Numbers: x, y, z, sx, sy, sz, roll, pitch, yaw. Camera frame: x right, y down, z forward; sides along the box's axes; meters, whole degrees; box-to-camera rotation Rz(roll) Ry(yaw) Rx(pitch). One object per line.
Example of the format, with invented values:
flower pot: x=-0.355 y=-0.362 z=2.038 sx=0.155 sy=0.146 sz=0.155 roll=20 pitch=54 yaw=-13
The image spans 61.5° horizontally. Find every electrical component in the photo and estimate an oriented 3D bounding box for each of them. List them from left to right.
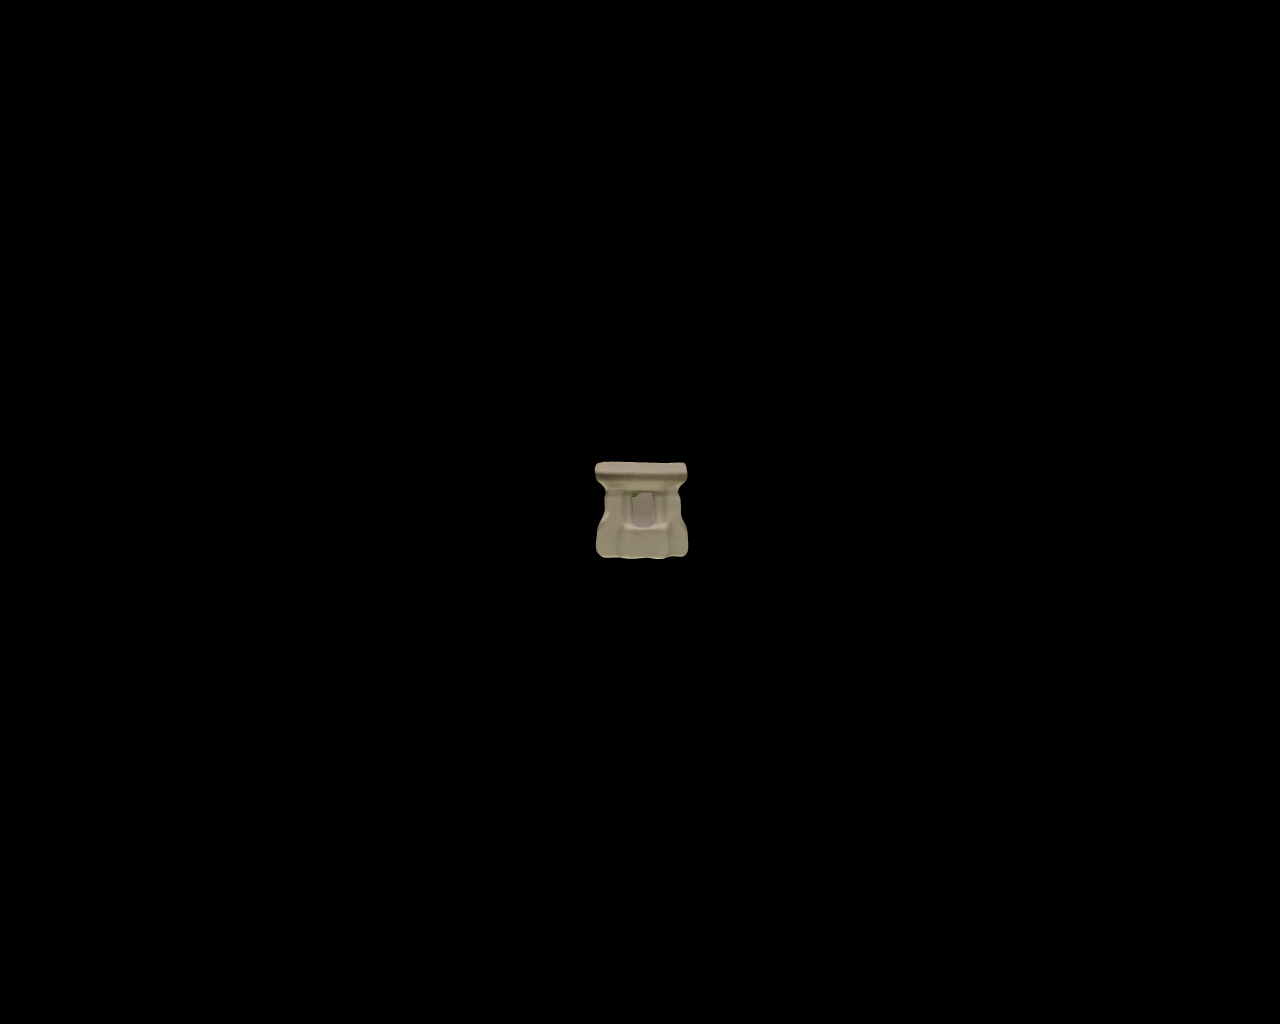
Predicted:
electrical component: x=0.001 y=-0.003 z=0.650 sx=0.058 sy=0.057 sz=0.078 roll=0 pitch=2 yaw=-4
